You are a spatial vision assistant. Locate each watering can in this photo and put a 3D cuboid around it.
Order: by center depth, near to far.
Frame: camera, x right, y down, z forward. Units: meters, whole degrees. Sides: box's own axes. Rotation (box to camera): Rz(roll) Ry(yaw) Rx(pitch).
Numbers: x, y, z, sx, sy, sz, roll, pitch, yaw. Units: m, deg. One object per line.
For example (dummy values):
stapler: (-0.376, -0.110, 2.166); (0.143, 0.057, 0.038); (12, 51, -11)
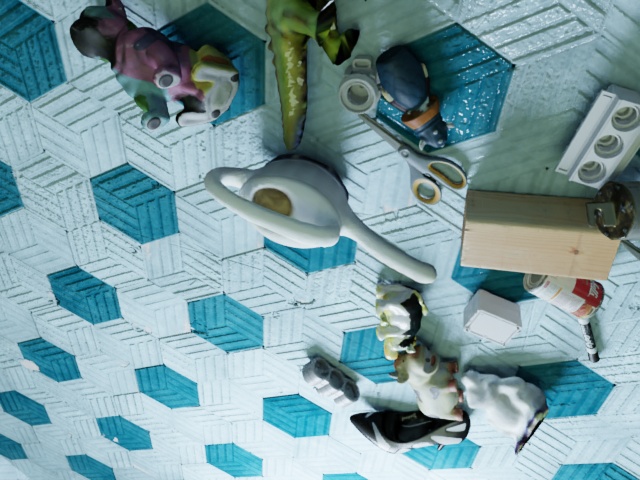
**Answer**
watering can: (0.002, -0.039, 0.769); (0.348, 0.228, 0.102); (22, 112, 0)

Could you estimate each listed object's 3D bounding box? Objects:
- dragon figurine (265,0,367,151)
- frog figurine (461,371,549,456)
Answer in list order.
dragon figurine: (-0.066, -0.331, 0.670); (0.244, 0.124, 0.401); (35, 128, 12)
frog figurine: (0.359, 0.315, 1.019); (0.161, 0.124, 0.134); (38, 148, 34)
